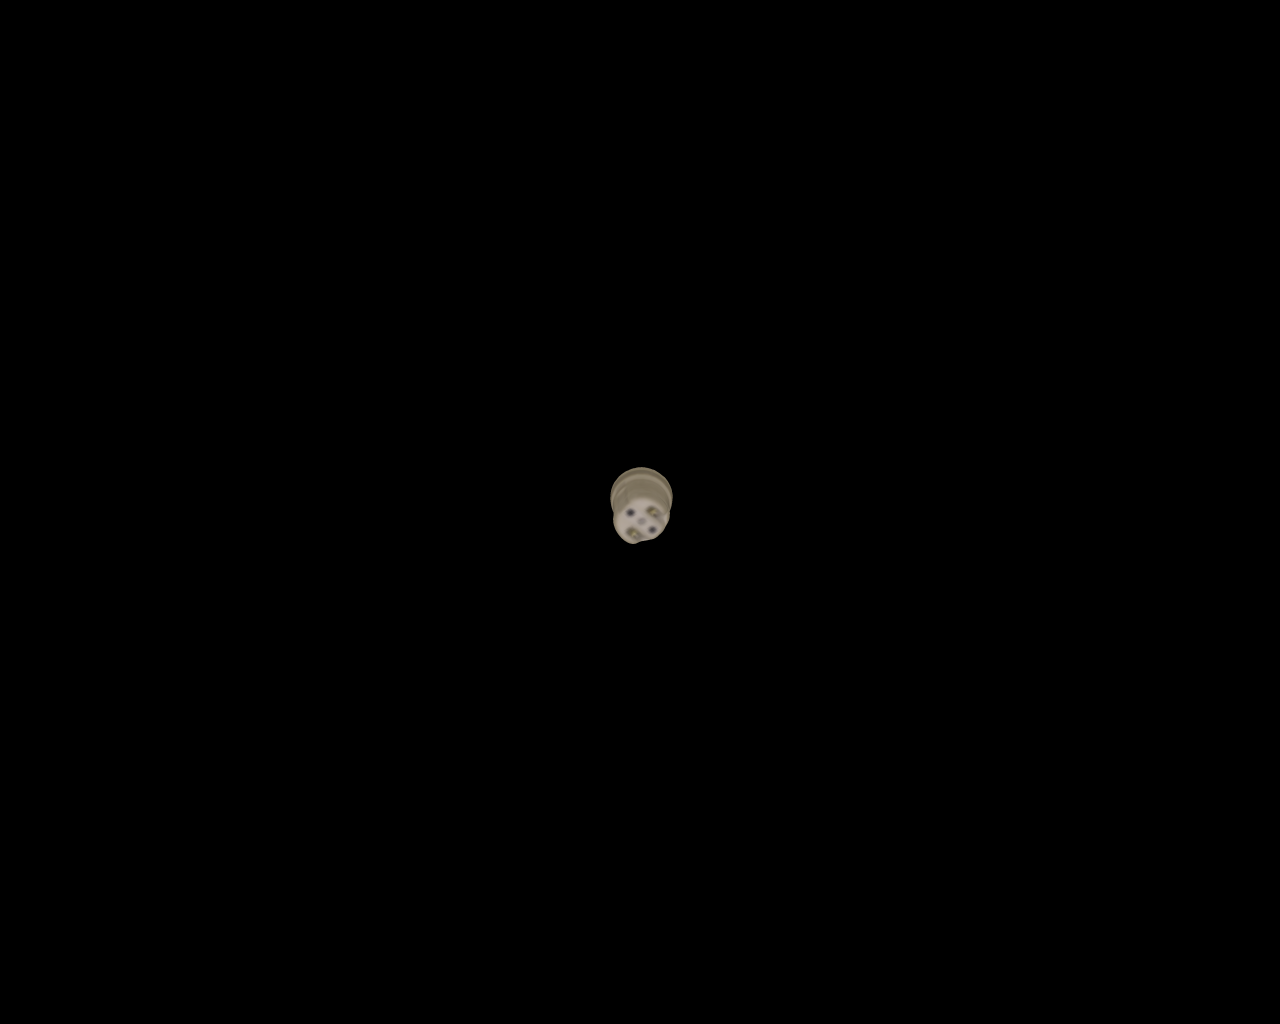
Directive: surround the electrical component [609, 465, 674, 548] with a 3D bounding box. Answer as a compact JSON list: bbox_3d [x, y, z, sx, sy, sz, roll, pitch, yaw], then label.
[{"bbox_3d":[0.001,-0.003,0.650,0.040,0.040,0.046,0,21,0],"label":"electrical component"}]
